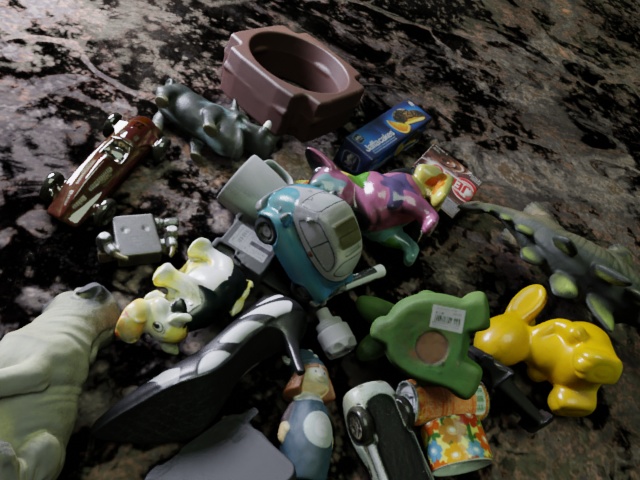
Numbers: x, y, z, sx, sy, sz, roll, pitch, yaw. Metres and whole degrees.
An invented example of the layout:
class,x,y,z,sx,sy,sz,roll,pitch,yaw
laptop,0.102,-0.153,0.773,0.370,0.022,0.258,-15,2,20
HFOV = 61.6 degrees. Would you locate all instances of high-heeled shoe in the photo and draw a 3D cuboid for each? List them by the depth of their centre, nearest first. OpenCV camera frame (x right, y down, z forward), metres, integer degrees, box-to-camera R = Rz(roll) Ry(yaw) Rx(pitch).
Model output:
class,x,y,z,sx,sy,sz,roll,pitch,yaw
high-heeled shoe,-0.126,0.128,0.598,0.249,0.086,0.145,-13,33,-16

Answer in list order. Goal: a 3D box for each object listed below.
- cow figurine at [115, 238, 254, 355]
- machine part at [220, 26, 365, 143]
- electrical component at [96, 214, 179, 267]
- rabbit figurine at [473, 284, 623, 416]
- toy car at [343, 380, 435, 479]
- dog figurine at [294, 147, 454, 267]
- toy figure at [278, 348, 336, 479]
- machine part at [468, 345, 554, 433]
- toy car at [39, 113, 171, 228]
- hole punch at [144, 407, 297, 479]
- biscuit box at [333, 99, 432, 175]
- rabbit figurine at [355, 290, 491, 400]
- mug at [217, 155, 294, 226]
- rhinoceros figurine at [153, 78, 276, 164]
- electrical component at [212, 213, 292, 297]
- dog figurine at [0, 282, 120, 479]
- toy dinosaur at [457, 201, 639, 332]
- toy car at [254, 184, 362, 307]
class,x,y,z,sx,sy,sz,roll,pitch,yaw
cow figurine,-0.147,0.073,0.601,0.098,0.068,0.167,34,35,3
machine part,-0.047,-0.258,0.885,0.201,0.087,0.201,40,42,15
electrical component,-0.220,-0.001,0.657,0.102,0.045,0.078,-1,58,-25
rabbit figurine,0.300,0.140,0.742,0.173,0.121,0.162,7,48,5
toy car,0.087,0.255,0.595,0.073,0.056,0.202,-8,61,-28
dog figurine,0.074,-0.072,0.803,0.219,0.108,0.191,28,50,2
toy figure,-0.013,0.190,0.602,0.064,0.058,0.154,51,32,-45
machine part,0.237,0.188,0.684,0.039,0.084,0.139,-44,98,-9
toy car,-0.276,-0.098,0.703,0.089,0.053,0.202,30,48,-5
hole punch,-0.087,0.246,0.515,0.142,0.092,0.116,-33,40,-29
biscuit box,0.111,-0.174,0.922,0.063,0.059,0.203,43,51,11
rabbit figurine,0.123,0.122,0.669,0.159,0.170,0.121,0,86,9
mug,-0.072,-0.058,0.750,0.107,0.081,0.109,43,42,-5
rhinoceros figurine,-0.158,-0.169,0.799,0.190,0.073,0.112,26,39,-2
electrical component,-0.079,0.028,0.698,0.119,0.047,0.075,34,49,5
dog figurine,-0.251,0.145,0.515,0.190,0.121,0.172,-29,112,-59
toy dinosaur,0.418,0.063,0.804,0.472,0.105,0.198,30,22,10
toy car,-0.001,-0.002,0.670,0.109,0.103,0.161,-27,93,-43
